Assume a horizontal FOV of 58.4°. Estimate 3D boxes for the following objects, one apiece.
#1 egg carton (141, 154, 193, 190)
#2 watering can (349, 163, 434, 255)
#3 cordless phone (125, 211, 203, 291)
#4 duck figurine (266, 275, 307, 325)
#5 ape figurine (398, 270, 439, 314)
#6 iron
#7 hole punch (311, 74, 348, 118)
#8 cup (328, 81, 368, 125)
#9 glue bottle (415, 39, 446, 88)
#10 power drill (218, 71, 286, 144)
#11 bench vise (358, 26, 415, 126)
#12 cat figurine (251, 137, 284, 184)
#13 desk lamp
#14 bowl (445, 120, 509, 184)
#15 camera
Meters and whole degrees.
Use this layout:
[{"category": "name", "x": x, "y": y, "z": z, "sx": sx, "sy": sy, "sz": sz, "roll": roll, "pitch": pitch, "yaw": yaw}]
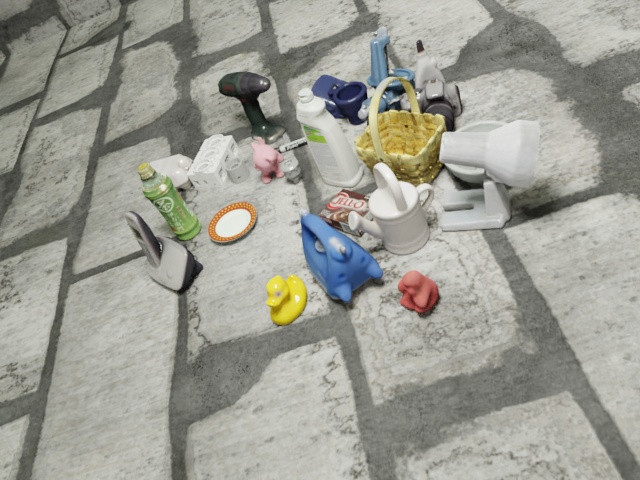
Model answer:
[{"category": "egg carton", "x": -0.422, "y": -0.177, "z": 1.586, "sx": 0.150, "sy": 0.070, "sz": 0.107, "roll": -13, "pitch": 45, "yaw": 15}, {"category": "watering can", "x": 0.141, "y": -0.064, "z": 1.120, "sx": 0.173, "sy": 0.195, "sz": 0.100, "roll": -44, "pitch": 46, "yaw": -17}, {"category": "cordless phone", "x": -0.362, "y": 0.020, "z": 1.288, "sx": 0.147, "sy": 0.185, "sz": 0.094, "roll": 17, "pitch": 59, "yaw": 37}, {"category": "duck figurine", "x": -0.074, "y": 0.105, "z": 1.142, "sx": 0.077, "sy": 0.086, "sz": 0.105, "roll": 6, "pitch": 53, "yaw": 30}, {"category": "ape figurine", "x": 0.173, "y": 0.087, "z": 1.036, "sx": 0.076, "sy": 0.092, "sz": 0.077, "roll": -20, "pitch": 44, "yaw": 7}, {"category": "iron", "x": 0.011, "y": 0.004, "z": 1.156, "sx": 0.119, "sy": 0.142, "sz": 0.257, "roll": -36, "pitch": 44, "yaw": -9}, {"category": "hole punch", "x": 0.039, "y": -0.394, "z": 1.557, "sx": 0.100, "sy": 0.091, "sz": 0.109, "roll": 6, "pitch": 52, "yaw": 30}, {"category": "cup", "x": 0.078, "y": -0.352, "z": 1.495, "sx": 0.117, "sy": 0.095, "sz": 0.092, "roll": 15, "pitch": 57, "yaw": 35}, {"category": "glue bottle", "x": 0.262, "y": -0.415, "z": 1.410, "sx": 0.078, "sy": 0.174, "sz": 0.037, "roll": -20, "pitch": 44, "yaw": 8}, {"category": "power drill", "x": -0.175, "y": -0.366, "z": 1.547, "sx": 0.228, "sy": 0.209, "sz": 0.076, "roll": 26, "pitch": 64, "yaw": 40}, {"category": "bench vise", "x": 0.160, "y": -0.389, "z": 1.400, "sx": 0.121, "sy": 0.220, "sz": 0.207, "roll": 0, "pitch": 50, "yaw": 26}, {"category": "cat figurine", "x": -0.138, "y": -0.212, "z": 1.449, "sx": 0.067, "sy": 0.118, "sz": 0.127, "roll": -21, "pitch": 44, "yaw": 6}, {"category": "desk lamp", "x": 0.313, "y": -0.123, "z": 1.079, "sx": 0.202, "sy": 0.214, "sz": 0.118, "roll": -5, "pitch": 48, "yaw": 22}, {"category": "bowl", "x": 0.346, "y": -0.173, "z": 1.213, "sx": 0.167, "sy": 0.075, "sz": 0.167, "roll": -13, "pitch": 45, "yaw": 14}, {"category": "camera", "x": 0.263, "y": -0.307, "z": 1.360, "sx": 0.143, "sy": 0.101, "sz": 0.137, "roll": -9, "pitch": 46, "yaw": 18}]
